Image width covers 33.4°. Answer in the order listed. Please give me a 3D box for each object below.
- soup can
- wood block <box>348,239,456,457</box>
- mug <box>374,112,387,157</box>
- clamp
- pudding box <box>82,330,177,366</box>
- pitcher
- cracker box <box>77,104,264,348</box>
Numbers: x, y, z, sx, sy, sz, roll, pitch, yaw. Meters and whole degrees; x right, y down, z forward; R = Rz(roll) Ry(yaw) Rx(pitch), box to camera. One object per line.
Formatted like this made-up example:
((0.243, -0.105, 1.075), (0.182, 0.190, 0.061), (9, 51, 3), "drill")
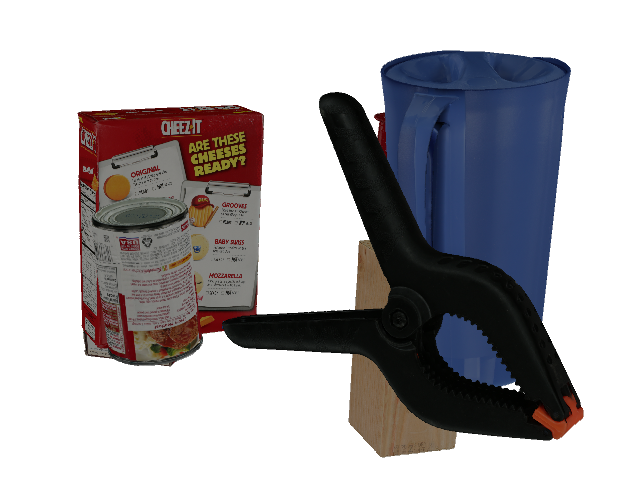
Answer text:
((-0.121, 0.027, 0.747), (0.068, 0.102, 0.068), (-3, 19, 1), "soup can")
((0.091, 0.108, 1.109), (0.090, 0.206, 0.091), (-3, 16, -20), "wood block")
((0.103, -0.071, 0.999), (0.117, 0.081, 0.093), (10, 15, 14), "mug")
((0.049, 0.028, 0.566), (0.210, 0.165, 0.036), (29, 24, 26), "clamp")
((-0.207, 0.110, 1.252), (0.114, 0.039, 0.090), (3, 15, 17), "pudding box")
((0.107, -0.013, 0.789), (0.149, 0.243, 0.145), (-8, 22, -15), "pitcher")
((-0.142, -0.017, 1.011), (0.163, 0.214, 0.072), (-6, 18, -29), "cracker box")
